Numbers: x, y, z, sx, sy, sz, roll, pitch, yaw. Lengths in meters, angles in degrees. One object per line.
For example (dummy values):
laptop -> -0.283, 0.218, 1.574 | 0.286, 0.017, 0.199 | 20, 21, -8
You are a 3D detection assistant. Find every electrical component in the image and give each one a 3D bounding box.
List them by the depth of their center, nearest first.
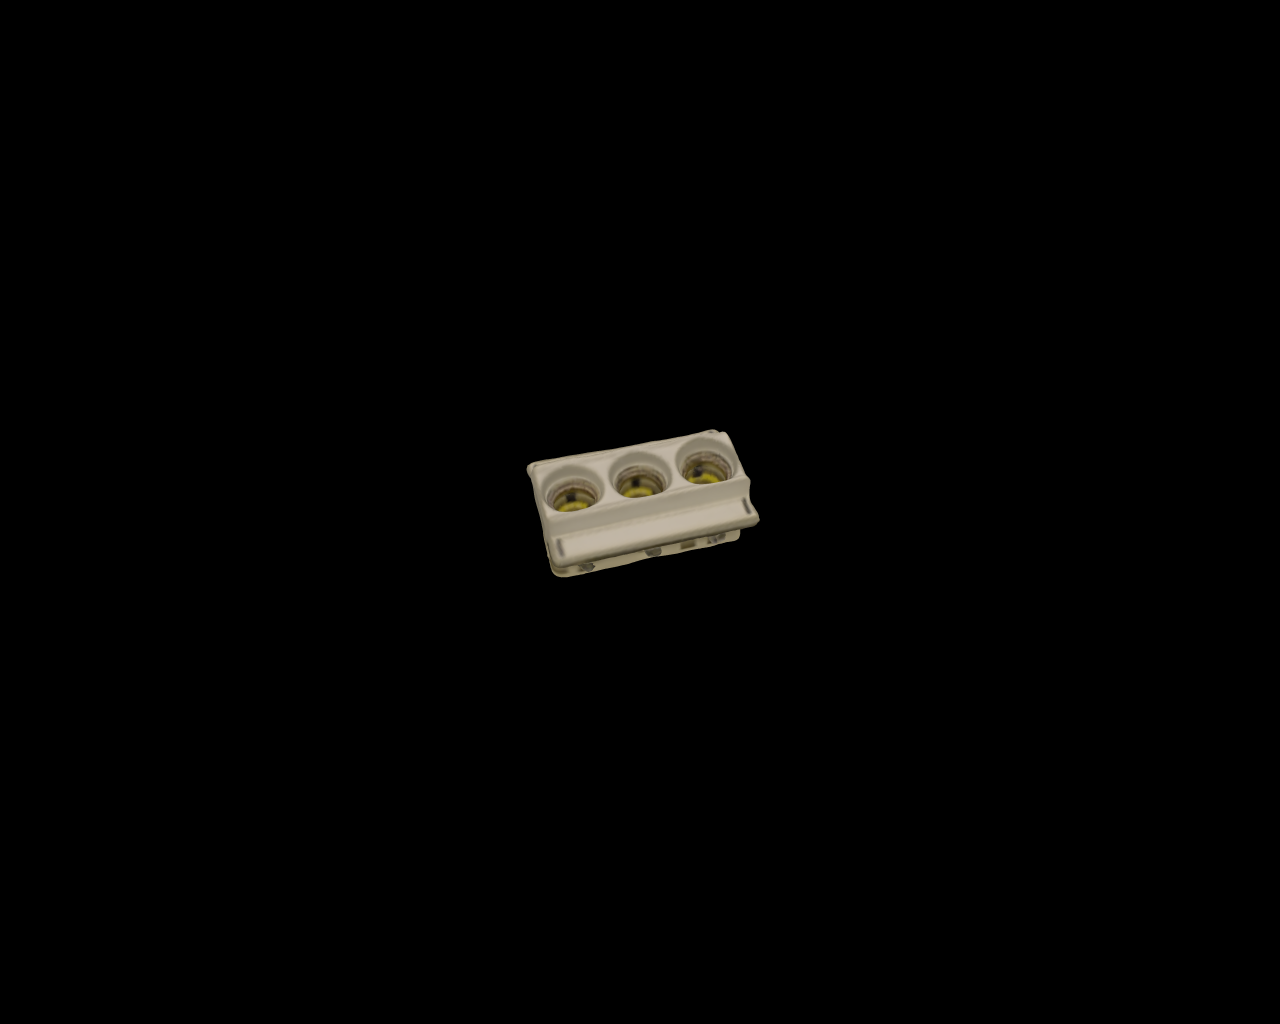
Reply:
electrical component -> 0.001, -0.003, 0.650 | 0.121, 0.079, 0.063 | -12, -39, -10
